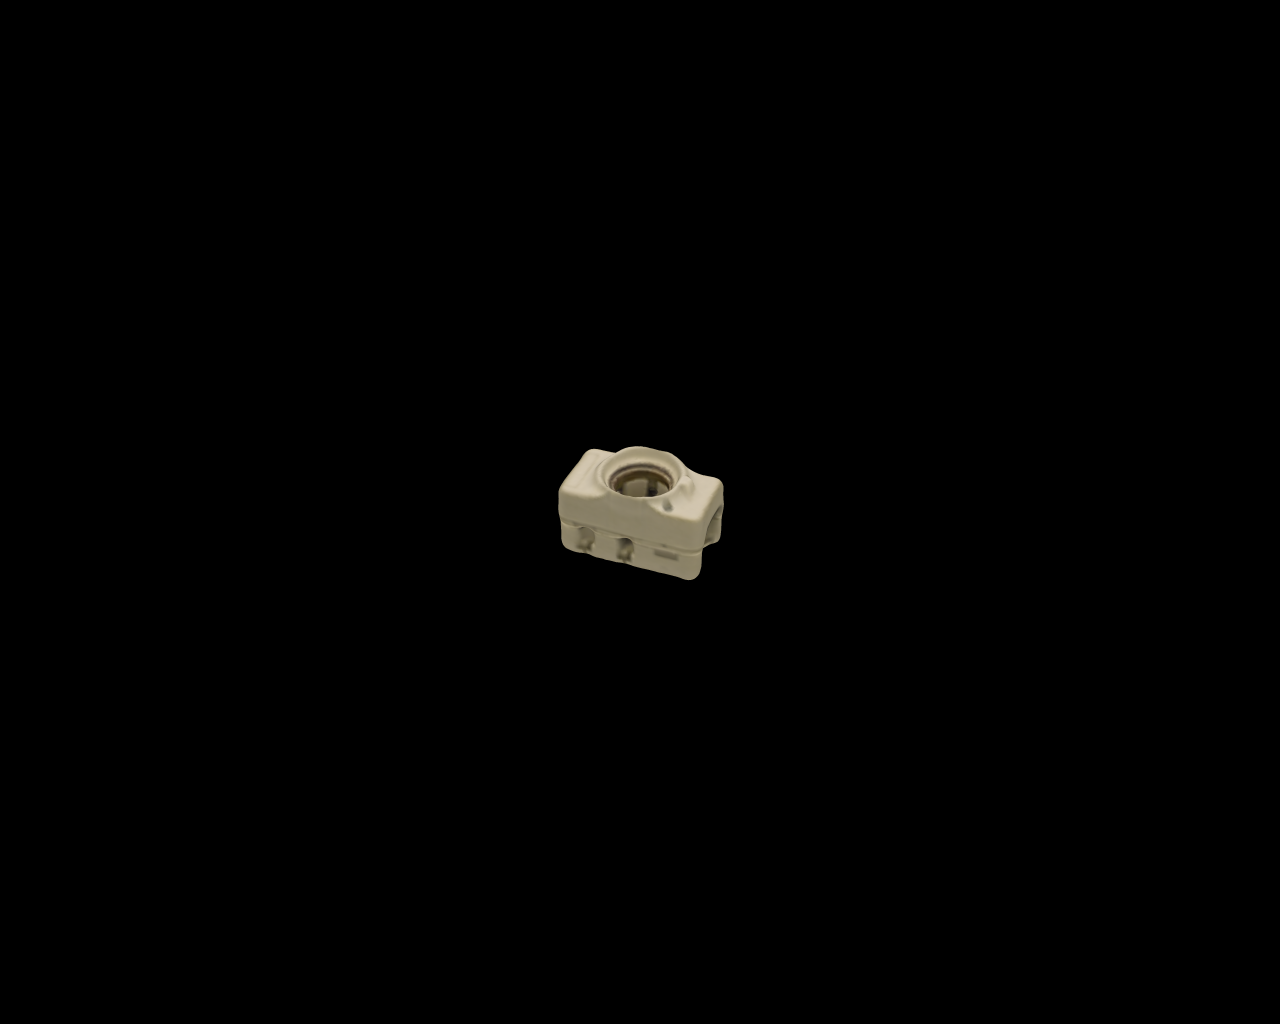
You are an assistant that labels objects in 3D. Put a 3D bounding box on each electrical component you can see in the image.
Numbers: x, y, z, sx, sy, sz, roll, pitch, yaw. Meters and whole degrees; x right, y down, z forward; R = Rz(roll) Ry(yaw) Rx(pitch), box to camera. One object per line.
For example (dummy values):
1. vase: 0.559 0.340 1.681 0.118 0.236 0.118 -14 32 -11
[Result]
1. electrical component: 0.001 -0.003 0.650 0.089 0.055 0.050 14 40 17
